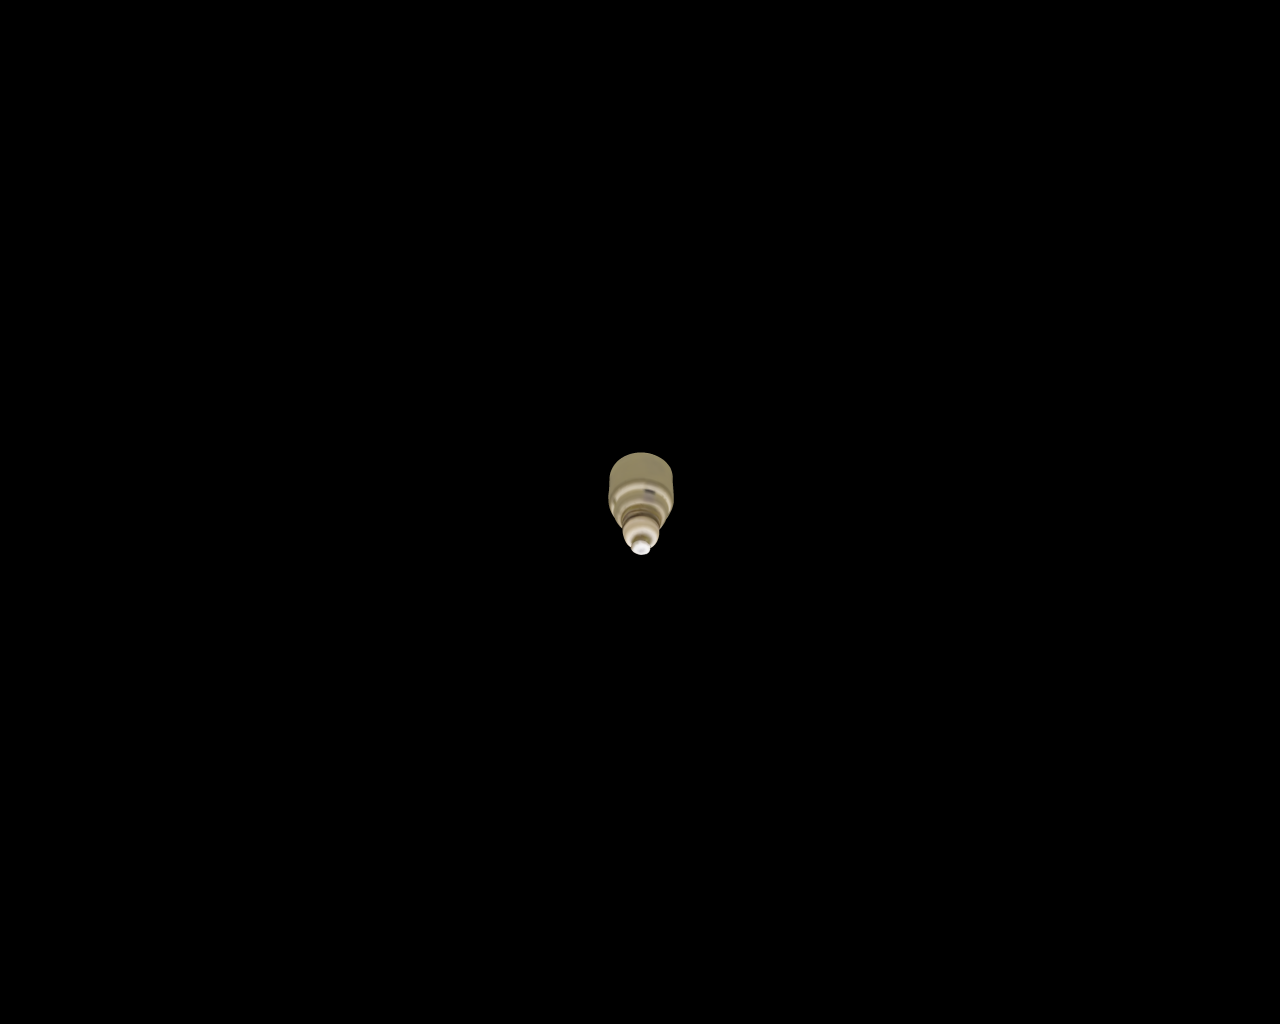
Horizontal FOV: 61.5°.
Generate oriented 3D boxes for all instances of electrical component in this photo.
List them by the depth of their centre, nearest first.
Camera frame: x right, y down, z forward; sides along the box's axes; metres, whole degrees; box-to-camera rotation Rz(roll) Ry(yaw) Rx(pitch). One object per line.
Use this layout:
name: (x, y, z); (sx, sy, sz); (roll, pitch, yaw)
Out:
electrical component: (0.001, -0.003, 0.650); (0.040, 0.040, 0.078); (0, 41, 0)
